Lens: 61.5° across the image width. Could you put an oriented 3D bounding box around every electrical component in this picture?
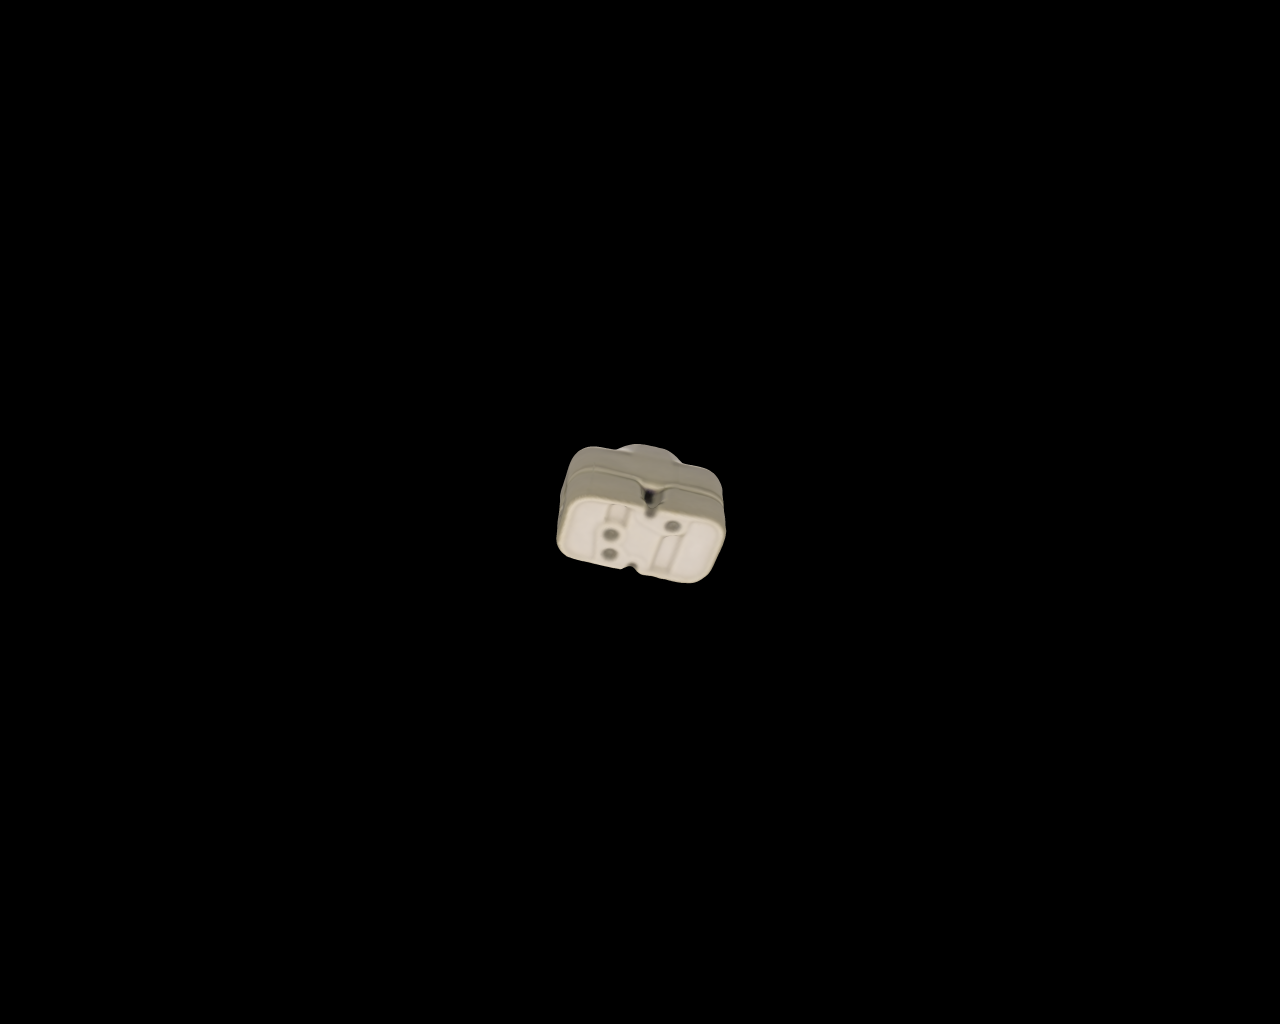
[{"bbox_3d":[0.001,-0.003,0.650,0.095,0.053,0.059,12,40,-10],"label":"electrical component"}]
